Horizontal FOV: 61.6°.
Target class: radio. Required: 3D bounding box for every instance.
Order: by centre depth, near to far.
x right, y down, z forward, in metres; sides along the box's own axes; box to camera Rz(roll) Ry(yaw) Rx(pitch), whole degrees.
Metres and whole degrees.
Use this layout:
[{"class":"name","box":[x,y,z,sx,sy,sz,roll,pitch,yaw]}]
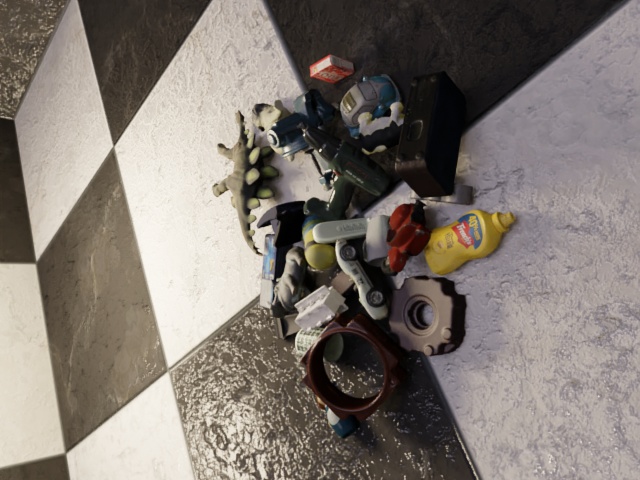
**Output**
[{"class":"radio","box":[0.223,-0.211,1.071,0.073,0.131,0.229,-2,68,38]}]

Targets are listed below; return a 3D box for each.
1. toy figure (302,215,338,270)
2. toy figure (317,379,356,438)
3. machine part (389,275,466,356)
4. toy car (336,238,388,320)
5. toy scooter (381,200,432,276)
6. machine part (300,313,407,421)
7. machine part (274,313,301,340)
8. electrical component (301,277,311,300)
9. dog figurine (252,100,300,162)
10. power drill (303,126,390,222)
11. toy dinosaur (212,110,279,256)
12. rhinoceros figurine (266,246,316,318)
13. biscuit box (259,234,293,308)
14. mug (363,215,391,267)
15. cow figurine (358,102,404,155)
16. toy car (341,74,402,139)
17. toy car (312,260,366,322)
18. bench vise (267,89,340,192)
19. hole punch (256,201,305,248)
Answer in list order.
[{"class":"toy figure","box":[-0.004,-0.001,1.330,0.082,0.089,0.180,102,157,-46]},{"class":"toy figure","box":[0.033,0.403,1.306,0.064,0.057,0.155,-31,56,-9]},{"class":"machine part","box":[0.224,0.158,1.136,0.179,0.056,0.179,-6,82,45]},{"class":"toy car","box":[0.090,0.086,1.194,0.056,0.073,0.202,-31,78,3]},{"class":"toy scooter","box":[0.186,-0.020,1.112,0.135,0.075,0.184,-56,12,52]},{"class":"machine part","box":[0.073,0.281,1.197,0.201,0.087,0.201,43,107,14]},{"class":"machine part","box":[-0.075,0.222,1.434,0.139,0.039,0.084,-18,69,44]},{"class":"electrical component","box":[-0.057,0.125,1.418,0.078,0.045,0.102,-17,75,41]},{"class":"dog figurine","box":[-0.123,-0.300,1.491,0.191,0.121,0.172,5,87,58]},{"class":"power drill","box":[0.033,-0.141,1.266,0.207,0.232,0.086,-61,5,34]},{"class":"toy dinosaur","box":[-0.213,-0.166,1.538,0.199,0.105,0.471,-19,69,41]},{"class":"rhinoceros figurine","box":[-0.076,0.109,1.355,0.112,0.073,0.190,24,98,40]},{"class":"biscuit box","box":[-0.119,0.085,1.469,0.059,0.063,0.202,5,90,45]},{"class":"mug","box":[0.139,0.003,1.222,0.109,0.081,0.107,-28,58,56]},{"class":"cow figurine","box":[0.168,-0.246,1.184,0.167,0.068,0.098,-11,60,28]},{"class":"toy car","box":[0.102,-0.317,1.258,0.161,0.103,0.109,-39,60,33]},{"class":"toy car","box":[0.052,0.118,1.307,0.202,0.053,0.089,-50,52,35]},{"class":"bench vise","box":[-0.013,-0.241,1.340,0.129,0.223,0.240,-14,107,47]},{"class":"hole punch","box":[-0.093,-0.056,1.405,0.092,0.142,0.115,43,126,31]}]
